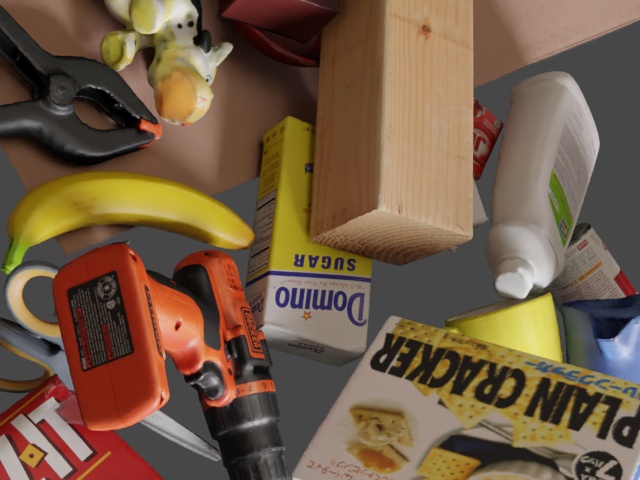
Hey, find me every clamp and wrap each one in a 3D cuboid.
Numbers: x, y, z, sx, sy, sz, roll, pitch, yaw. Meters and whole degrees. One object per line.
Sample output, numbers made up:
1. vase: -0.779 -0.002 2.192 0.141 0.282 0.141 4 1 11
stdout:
1. clamp: -0.192 -0.109 0.746 0.171 0.039 0.120 10 78 -37

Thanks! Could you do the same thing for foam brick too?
1. foam brick: -0.031 -0.193 0.814 0.078 0.051 0.053 12 64 -29

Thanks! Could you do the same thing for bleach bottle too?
1. bleach bottle: 0.185 -0.043 0.919 0.102 0.068 0.250 58 35 -23

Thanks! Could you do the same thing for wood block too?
1. wood block: 0.057 -0.096 0.814 0.090 0.090 0.206 16 66 -31

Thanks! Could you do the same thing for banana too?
1. banana: -0.137 -0.016 0.748 0.197 0.037 0.069 -7 77 -37

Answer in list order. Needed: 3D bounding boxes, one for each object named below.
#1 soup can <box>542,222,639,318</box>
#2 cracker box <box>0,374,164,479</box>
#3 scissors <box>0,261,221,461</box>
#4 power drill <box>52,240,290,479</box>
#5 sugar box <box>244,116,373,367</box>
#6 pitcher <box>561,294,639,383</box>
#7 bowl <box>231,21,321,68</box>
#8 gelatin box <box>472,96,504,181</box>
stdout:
1. soup can: 0.241 0.044 0.959 0.068 0.069 0.102 -36 92 -39
2. cracker box: -0.139 0.204 0.595 0.214 0.072 0.164 42 50 10
3. scissors: -0.136 0.078 0.693 0.201 0.016 0.096 21 99 -24
4. power drill: -0.085 0.084 0.673 0.187 0.057 0.184 29 40 -67
5. sugar box: -0.005 0.001 0.824 0.093 0.048 0.176 18 60 -28
6. pitcher: 0.271 0.164 0.861 0.149 0.145 0.243 -2 91 -8
7. bowl: -0.026 -0.204 0.892 0.161 0.055 0.162 14 63 -29
8. gelatin box: 0.117 -0.102 0.961 0.089 0.030 0.073 39 54 -14
